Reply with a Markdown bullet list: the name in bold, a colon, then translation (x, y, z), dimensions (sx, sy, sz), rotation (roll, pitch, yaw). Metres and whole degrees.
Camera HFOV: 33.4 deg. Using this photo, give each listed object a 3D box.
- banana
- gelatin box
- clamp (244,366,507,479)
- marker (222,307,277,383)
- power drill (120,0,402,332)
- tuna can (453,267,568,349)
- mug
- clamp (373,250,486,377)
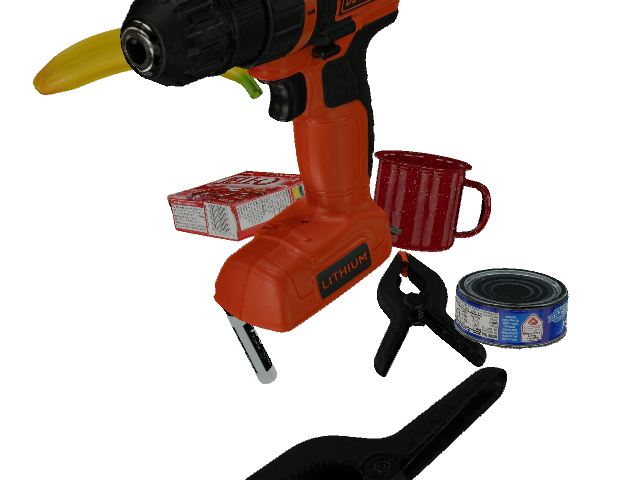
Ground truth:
- **banana**: translation (-0.150, -0.160, 0.936), dimensions (0.197, 0.069, 0.037), rotation (-1, -33, -4)
- **gelatin box**: translation (-0.056, -0.027, 0.764), dimensions (0.073, 0.030, 0.089), rotation (-21, 18, -34)
- **clamp**: translation (0.042, 0.141, 0.644), dimensions (0.210, 0.036, 0.164), rotation (-7, 30, 1)
- **marker**: translation (-0.068, 0.086, 0.978), dimensions (0.020, 0.121, 0.020), rotation (-13, 39, 11)
- **power drill**: translation (-0.016, -0.052, 0.507), dimensions (0.057, 0.188, 0.184), rotation (25, 39, 32)
- **tuna can**: translation (0.146, 0.050, 0.815), dimensions (0.086, 0.034, 0.086), rotation (0, 18, 0)
- **mug**: translation (0.103, -0.035, 1.010), dimensions (0.117, 0.081, 0.093), rotation (11, 13, 15)
- **clamp**: translation (0.117, 0.081, 1.179), dimensions (0.120, 0.171, 0.039), rotation (5, -43, -5)
